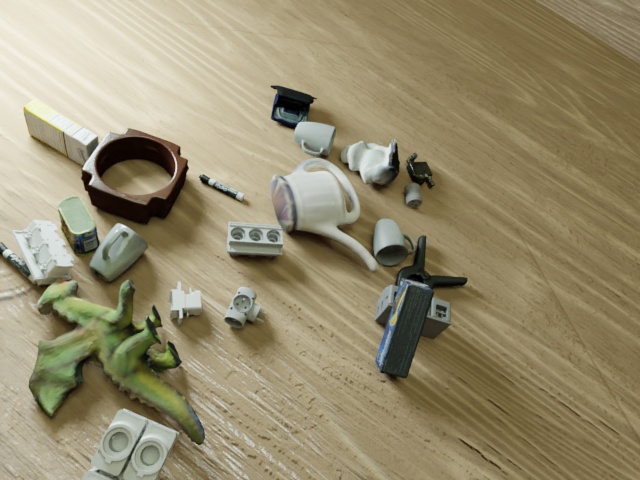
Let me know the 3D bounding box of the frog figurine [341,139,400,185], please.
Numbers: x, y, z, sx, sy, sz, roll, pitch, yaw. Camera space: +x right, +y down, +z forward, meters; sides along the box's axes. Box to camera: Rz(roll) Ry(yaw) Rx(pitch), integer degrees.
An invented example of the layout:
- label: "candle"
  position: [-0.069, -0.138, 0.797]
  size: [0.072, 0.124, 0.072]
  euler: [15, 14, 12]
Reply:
- label: "frog figurine"
  position: [0.137, -0.213, 1.431]
  size: [0.159, 0.120, 0.140]
  euler: [-4, 59, 22]

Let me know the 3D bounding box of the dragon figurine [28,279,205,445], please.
- label: "dragon figurine"
  position: [-0.396, 0.231, 0.943]
  size: [0.244, 0.120, 0.416]
  euler: [-26, 70, -12]

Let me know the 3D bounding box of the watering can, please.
- label: "watering can"
  position: [0.004, -0.063, 1.259]
  size: [0.225, 0.101, 0.354]
  euler: [-8, 58, -22]
